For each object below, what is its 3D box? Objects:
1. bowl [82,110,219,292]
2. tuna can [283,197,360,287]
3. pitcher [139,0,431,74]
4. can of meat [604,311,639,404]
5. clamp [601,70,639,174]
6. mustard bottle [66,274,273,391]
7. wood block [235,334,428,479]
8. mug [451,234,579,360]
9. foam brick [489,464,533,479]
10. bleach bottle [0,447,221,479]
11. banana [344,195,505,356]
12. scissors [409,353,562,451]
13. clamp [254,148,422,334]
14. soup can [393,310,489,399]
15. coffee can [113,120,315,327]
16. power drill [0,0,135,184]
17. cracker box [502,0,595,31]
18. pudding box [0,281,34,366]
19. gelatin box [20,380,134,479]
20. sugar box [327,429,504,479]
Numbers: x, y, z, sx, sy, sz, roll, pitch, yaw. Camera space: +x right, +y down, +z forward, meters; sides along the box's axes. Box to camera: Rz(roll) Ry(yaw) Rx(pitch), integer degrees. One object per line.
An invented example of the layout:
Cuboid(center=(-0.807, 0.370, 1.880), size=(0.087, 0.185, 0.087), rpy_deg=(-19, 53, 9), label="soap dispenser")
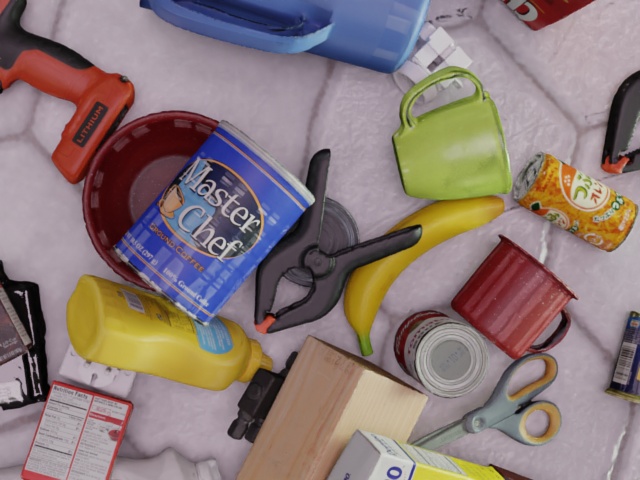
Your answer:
Cuboid(center=(-0.130, -0.034, 0.961), size=(0.162, 0.055, 0.162), rpy_deg=(0, 92, -5), label="bowl")
Cuboid(center=(-0.006, 0.001, 0.985), size=(0.086, 0.034, 0.086), rpy_deg=(0, 92, -5), label="tuna can")
Cuboid(center=(-0.030, -0.223, 0.926), size=(0.242, 0.145, 0.149), rpy_deg=(17, 91, -9), label="pitcher")
Cuboid(center=(0.332, 0.120, 1.010), size=(0.102, 0.057, 0.084), rpy_deg=(16, 88, -7), label="can of meat")
Cuboid(center=(0.338, -0.150, 1.012), size=(0.210, 0.036, 0.164), rpy_deg=(-41, 95, -2), label="clamp")
Cuboid(center=(-0.123, 0.090, 0.938), size=(0.191, 0.096, 0.058), rpy_deg=(20, 107, -33), label="mustard bottle")
Cuboid(center=(-0.003, 0.202, 0.949), size=(0.090, 0.090, 0.206), rpy_deg=(27, 89, -39), label="wood block")
Cuboid(center=(0.183, 0.061, 0.983), size=(0.117, 0.093, 0.081), rpy_deg=(38, 93, -27), label="mug")
Cuboid(center=(0.190, 0.252, 1.002), size=(0.078, 0.053, 0.051), rpy_deg=(21, 89, -5), label="foam brick")
Cuboid(center=(-0.214, 0.234, 0.959), size=(0.250, 0.068, 0.102), rpy_deg=(-13, 90, -8), label="bleach bottle")
Cuboid(center=(0.085, 0.015, 0.996), size=(0.198, 0.037, 0.069), rpy_deg=(-46, 114, -1), label="banana")
Cuboid(center=(0.154, 0.179, 0.981), size=(0.201, 0.016, 0.096), rpy_deg=(-35, 107, -25), label="scissors")
Cuboid(center=(0.008, 0.019, 0.949), size=(0.120, 0.039, 0.171), rpy_deg=(31, 95, 0), label="clamp")
Cuboid(center=(0.108, 0.102, 0.965), size=(0.068, 0.102, 0.068), rpy_deg=(0, 92, -6), label="soup can")
Cuboid(center=(-0.087, -0.014, 0.885), size=(0.103, 0.103, 0.140), rpy_deg=(41, 87, -5), label="coffee can")
Cuboid(center=(-0.274, -0.131, 0.943), size=(0.187, 0.057, 0.184), rpy_deg=(34, 88, -6), label="power drill")
Cuboid(center=(0.173, -0.267, 0.904), size=(0.164, 0.214, 0.072), rpy_deg=(43, 89, -5), label="cracker box")
Cuboid(center=(-0.312, 0.078, 0.898), size=(0.113, 0.039, 0.090), rpy_deg=(-27, 94, -4), label="pudding box")
Cuboid(center=(-0.210, 0.175, 0.928), size=(0.073, 0.030, 0.089), rpy_deg=(16, 73, -3), label="gelatin box")
Cuboid(center=(0.081, 0.228, 0.923), size=(0.176, 0.048, 0.093), rpy_deg=(21, 102, -39), label="sugar box")
